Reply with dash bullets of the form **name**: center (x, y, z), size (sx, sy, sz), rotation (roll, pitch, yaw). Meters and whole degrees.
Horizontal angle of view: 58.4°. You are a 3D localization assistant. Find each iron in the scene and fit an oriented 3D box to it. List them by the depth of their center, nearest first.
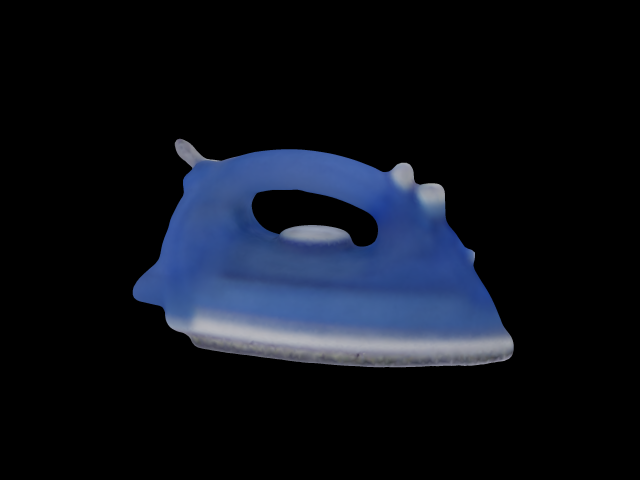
- **iron**: center (0.004, 0.001, 0.400), size (0.257, 0.141, 0.119), rotation (3, 11, 16)
